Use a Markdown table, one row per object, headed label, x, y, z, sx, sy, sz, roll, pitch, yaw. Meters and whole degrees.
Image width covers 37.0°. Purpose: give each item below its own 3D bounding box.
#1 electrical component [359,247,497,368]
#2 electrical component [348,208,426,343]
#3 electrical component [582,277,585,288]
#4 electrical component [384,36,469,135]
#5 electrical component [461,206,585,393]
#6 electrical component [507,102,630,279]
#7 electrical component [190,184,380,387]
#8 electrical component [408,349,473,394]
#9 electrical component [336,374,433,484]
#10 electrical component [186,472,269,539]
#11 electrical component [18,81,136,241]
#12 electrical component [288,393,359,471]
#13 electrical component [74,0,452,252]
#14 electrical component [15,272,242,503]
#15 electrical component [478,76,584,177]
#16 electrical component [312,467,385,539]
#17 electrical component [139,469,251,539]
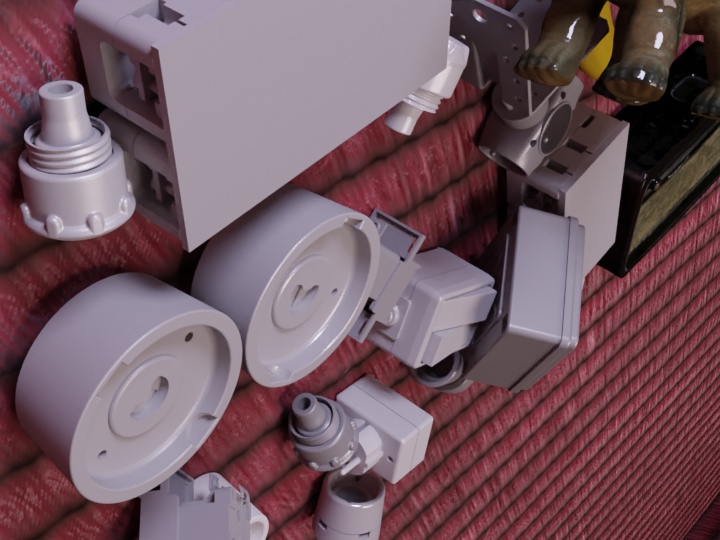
| label | x | y | z | sx | sy | sz | roll | pitch | yaw |
| --- | --- | --- | --- | --- | --- | --- | --- | --- | --- |
| electrical component | 0.048 | 0.029 | 0.779 | 0.096 | 0.061 | 0.061 | -15 | 130 | -53 |
| electrical component | 0.000 | 0.000 | 0.692 | 0.081 | 0.042 | 0.064 | -60 | 149 | 1 |
| electrical component | 0.160 | 0.036 | 0.980 | 0.059 | 0.054 | 0.095 | -36 | 145 | -37 |
| electrical component | 0.034 | -0.111 | 0.634 | 0.043 | 0.043 | 0.062 | -3 | 121 | -58 |
| electrical component | 0.124 | 0.024 | 0.824 | 0.108 | 0.056 | 0.108 | 119 | -17 | -61 |
| electrical component | 0.165 | -0.055 | 0.887 | 0.089 | 0.062 | 0.150 | -45 | 150 | -24 |
| electrical component | -0.046 | 0.004 | 0.597 | 0.108 | 0.060 | 0.108 | -40 | 147 | -32 |
| electrical component | 0.069 | 0.077 | 0.880 | 0.045 | 0.045 | 0.055 | -59 | 153 | 1 |
| electrical component | 0.003 | 0.126 | 0.799 | 0.077 | 0.066 | 0.047 | -31 | 142 | -42 |
| electrical component | -0.093 | 0.168 | 0.702 | 0.055 | 0.047 | 0.055 | -40 | 147 | -32 |
| electrical component | -0.120 | -0.046 | 0.445 | 0.048 | 0.048 | 0.062 | -33 | 137 | -40 |
| electrical component | -0.030 | 0.108 | 0.750 | 0.048 | 0.048 | 0.062 | -48 | 145 | -19 |
| electrical component | -0.037 | -0.108 | 0.499 | 0.186 | 0.060 | 0.105 | -39 | 147 | -32 |
| electrical component | -0.117 | 0.052 | 0.529 | 0.108 | 0.060 | 0.108 | -40 | 147 | -32 |
| electrical component | 0.117 | -0.115 | 0.764 | 0.077 | 0.044 | 0.079 | -58 | 153 | -1 |
| electrical component | -0.008 | 0.189 | 0.859 | 0.055 | 0.055 | 0.047 | -25 | 134 | -47 |
| electrical component | -0.099 | 0.158 | 0.650 | 0.042 | 0.064 | 0.081 | 59 | 24 | -60 |
